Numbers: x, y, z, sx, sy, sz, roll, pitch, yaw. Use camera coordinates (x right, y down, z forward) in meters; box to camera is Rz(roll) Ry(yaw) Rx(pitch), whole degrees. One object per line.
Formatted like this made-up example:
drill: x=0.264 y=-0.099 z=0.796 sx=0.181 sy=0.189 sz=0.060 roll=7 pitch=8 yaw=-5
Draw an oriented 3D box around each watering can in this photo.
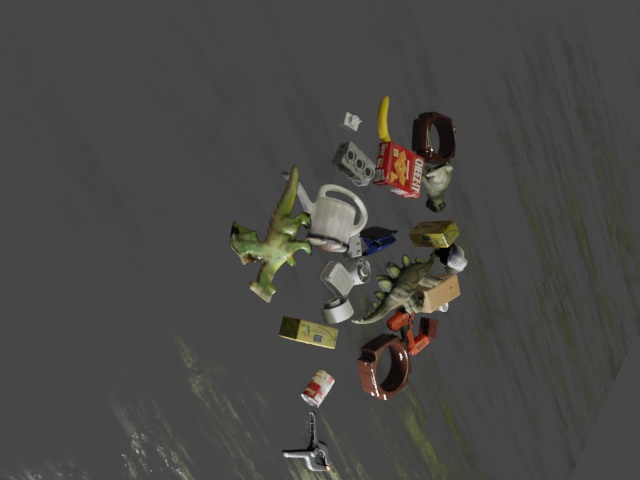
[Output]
watering can: x=0.005 y=-0.086 z=1.714 sx=0.346 sy=0.103 sz=0.227 roll=18 pitch=77 yaw=-25

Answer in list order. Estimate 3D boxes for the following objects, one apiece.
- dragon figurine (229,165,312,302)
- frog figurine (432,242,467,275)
dragon figurine: x=-0.157 y=-0.020 z=1.572 sx=0.243 sy=0.122 sz=0.410 roll=-5 pitch=91 yaw=-32
frog figurine: x=0.561 y=0.083 z=2.154 sx=0.157 sy=0.138 sz=0.123 roll=33 pitch=85 yaw=-34
